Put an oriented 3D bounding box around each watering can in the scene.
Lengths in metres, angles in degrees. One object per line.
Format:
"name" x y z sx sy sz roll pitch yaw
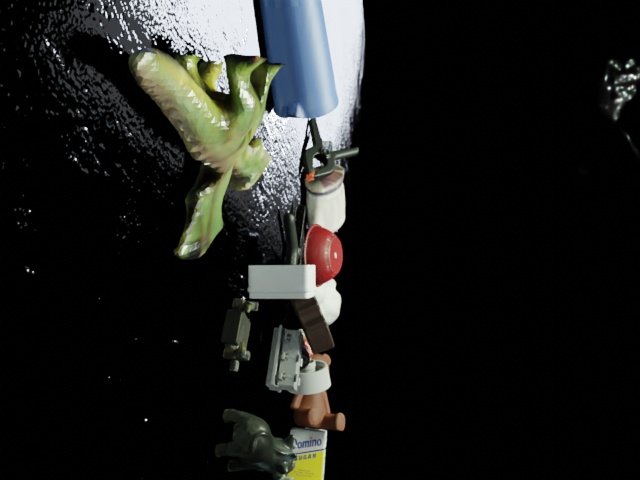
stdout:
"watering can" 0.004 -0.071 1.419 0.355 0.104 0.219 -62 153 -51

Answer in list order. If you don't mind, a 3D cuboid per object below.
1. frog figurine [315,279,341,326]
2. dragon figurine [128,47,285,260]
"frog figurine" 0.001 0.154 1.377 0.140 0.123 0.156 -58 167 -34
"dragon figurine" -0.123 -0.090 0.586 0.416 0.122 0.239 -59 158 -70
